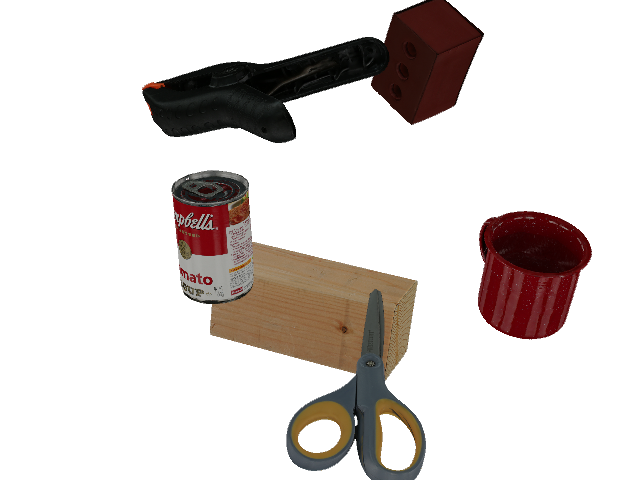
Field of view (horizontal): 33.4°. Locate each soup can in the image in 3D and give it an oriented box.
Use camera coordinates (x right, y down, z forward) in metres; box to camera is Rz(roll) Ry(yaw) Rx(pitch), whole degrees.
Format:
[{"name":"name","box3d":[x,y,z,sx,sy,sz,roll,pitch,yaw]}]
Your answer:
[{"name":"soup can","box3d":[-0.095,-0.003,0.956,0.068,0.102,0.068,-1,28,0]}]

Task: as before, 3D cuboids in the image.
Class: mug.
[{"name":"mug","box3d":[0.179,0.027,0.957,0.093,0.081,0.117,-17,43,-26]}]

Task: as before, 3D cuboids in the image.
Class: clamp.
[{"name":"clamp","box3d":[-0.052,-0.088,0.672,0.172,0.039,0.120,-6,20,32]}]

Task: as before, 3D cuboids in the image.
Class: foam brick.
[{"name":"foam brick","box3d":[0.081,-0.139,0.824,0.051,0.053,0.078,-29,-27,-31]}]

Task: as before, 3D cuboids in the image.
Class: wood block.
[{"name":"wood block","box3d":[-0.009,0.075,1.179,0.206,0.091,0.090,13,22,17]}]

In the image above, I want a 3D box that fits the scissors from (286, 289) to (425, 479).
[{"name":"scissors","box3d":[0.016,0.094,0.723,0.096,0.016,0.202,-4,32,-9]}]
